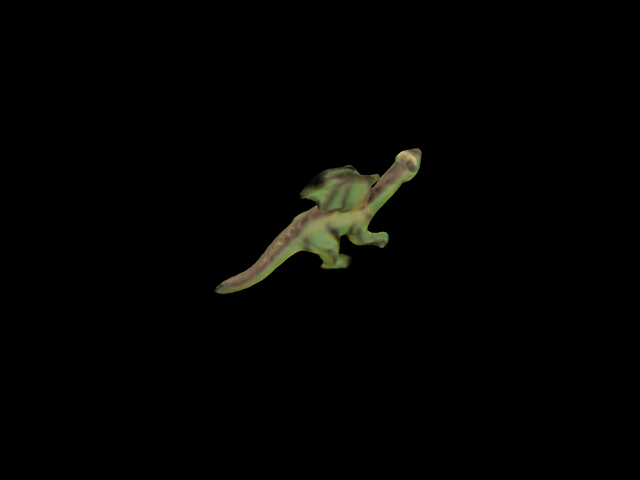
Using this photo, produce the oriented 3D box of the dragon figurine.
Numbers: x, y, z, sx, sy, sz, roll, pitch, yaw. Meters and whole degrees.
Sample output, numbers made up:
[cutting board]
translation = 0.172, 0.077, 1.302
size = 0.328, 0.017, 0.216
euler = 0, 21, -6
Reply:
[dragon figurine]
translation = 0.003, -0.043, 0.850
size = 0.413, 0.124, 0.237
euler = -27, -28, -16
